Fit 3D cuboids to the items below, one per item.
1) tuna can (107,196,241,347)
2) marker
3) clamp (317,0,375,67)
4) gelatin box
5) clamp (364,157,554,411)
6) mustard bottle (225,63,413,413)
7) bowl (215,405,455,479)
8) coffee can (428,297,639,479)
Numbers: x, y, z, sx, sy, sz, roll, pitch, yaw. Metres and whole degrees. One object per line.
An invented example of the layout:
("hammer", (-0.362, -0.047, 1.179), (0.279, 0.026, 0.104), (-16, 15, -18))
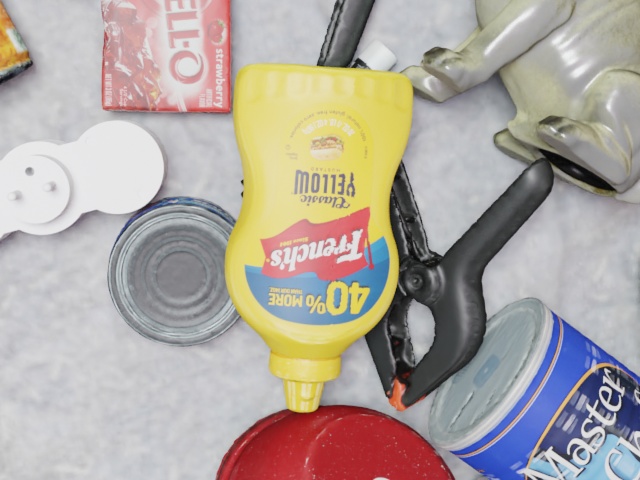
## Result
("tuna can", (-0.081, 0.018, 0.625), (0.086, 0.034, 0.086), (-1, 99, -5))
("marker", (-0.003, -0.068, 0.626), (0.020, 0.020, 0.121), (43, 93, -9))
("clamp", (0.027, -0.219, 0.594), (0.210, 0.036, 0.164), (-43, 106, 1))
("gelatin box", (-0.087, -0.117, 0.605), (0.073, 0.030, 0.089), (1, 99, -5))
("clamp", (0.057, 0.012, 0.623), (0.120, 0.039, 0.171), (31, 112, 34))
("mustard bottle", (-0.004, 0.001, 0.590), (0.096, 0.058, 0.192), (3, 98, -10))
("bowl", (0.024, 0.150, 0.591), (0.162, 0.162, 0.055), (25, 134, -8))
("coffee can", (0.149, 0.115, 0.624), (0.140, 0.103, 0.103), (36, 94, -9))
